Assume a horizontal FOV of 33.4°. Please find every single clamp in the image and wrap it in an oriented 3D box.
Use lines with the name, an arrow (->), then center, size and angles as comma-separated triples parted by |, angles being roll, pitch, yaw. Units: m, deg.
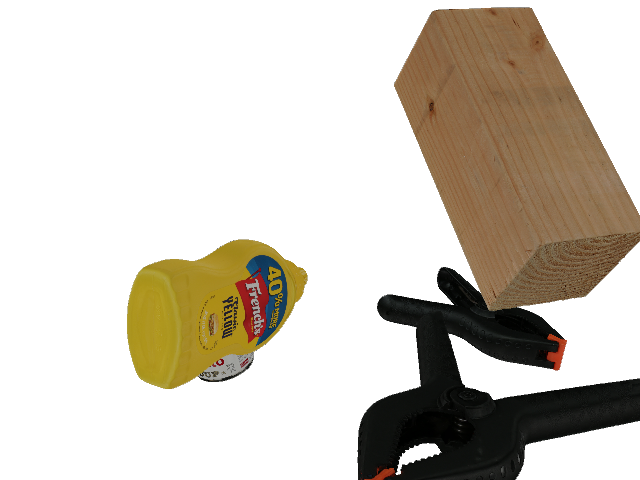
clamp -> 0.151, 0.070, 0.994 | 0.172, 0.039, 0.120 | 21, 32, 23
clamp -> 0.079, 0.102, 0.632 | 0.165, 0.036, 0.209 | 20, 29, 39

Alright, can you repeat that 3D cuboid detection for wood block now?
wood block -> 0.139, -0.064, 0.780 | 0.090, 0.206, 0.091 | -6, -30, -23

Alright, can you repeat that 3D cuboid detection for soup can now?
soup can -> -0.116, 0.091, 1.142 | 0.068, 0.102, 0.068 | -12, 26, 6

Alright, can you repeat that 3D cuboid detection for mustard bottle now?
mustard bottle -> -0.073, 0.050, 0.879 | 0.058, 0.096, 0.191 | 11, 17, 33
